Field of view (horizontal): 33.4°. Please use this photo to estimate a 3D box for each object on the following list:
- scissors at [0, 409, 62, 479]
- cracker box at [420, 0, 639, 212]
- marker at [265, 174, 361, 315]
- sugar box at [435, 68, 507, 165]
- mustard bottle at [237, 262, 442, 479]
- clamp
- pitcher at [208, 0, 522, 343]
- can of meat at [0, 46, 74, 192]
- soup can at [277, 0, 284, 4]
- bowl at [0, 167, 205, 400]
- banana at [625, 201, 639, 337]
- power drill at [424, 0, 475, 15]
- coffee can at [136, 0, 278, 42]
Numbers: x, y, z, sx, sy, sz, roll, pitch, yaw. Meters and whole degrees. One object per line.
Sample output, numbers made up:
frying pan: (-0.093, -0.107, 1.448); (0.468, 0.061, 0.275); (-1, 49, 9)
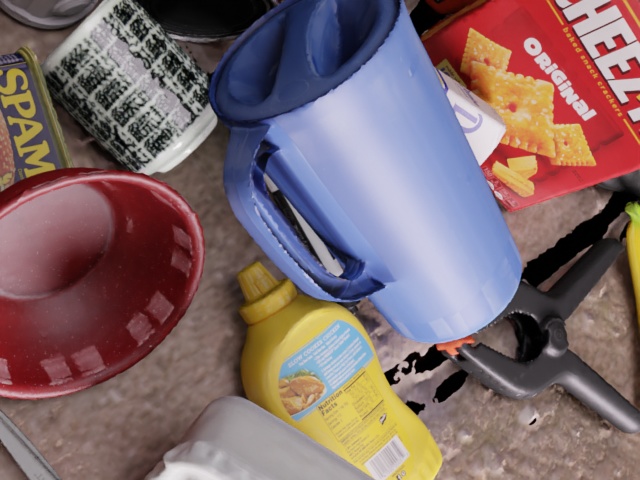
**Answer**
scissors: (-0.147, 0.189, 0.628); (0.201, 0.016, 0.096); (41, 67, -18)
cracker box: (0.183, -0.123, 0.796); (0.072, 0.214, 0.164); (-43, 102, -33)
marker: (-0.005, 0.001, 0.766); (0.020, 0.020, 0.121); (-33, 97, -33)
sugar box: (0.041, -0.096, 0.774); (0.176, 0.093, 0.048); (30, 23, -21)
mustard bottle: (0.001, 0.099, 0.722); (0.096, 0.058, 0.191); (-36, 98, -31)
clamp: (0.182, 0.068, 0.857); (0.209, 0.036, 0.164); (9, 73, -30)
pitcher: (0.037, -0.034, 0.703); (0.149, 0.145, 0.242); (-30, 126, 7)
can of meat: (-0.203, -0.057, 0.634); (0.083, 0.058, 0.102); (-17, 88, -32)
soup can: (-0.001, -0.206, 0.768); (0.068, 0.102, 0.068); (8, 74, -30)
bowl: (-0.150, 0.015, 0.620); (0.161, 0.162, 0.055); (-9, 39, -33)
banana: (0.286, 0.062, 0.917); (0.069, 0.037, 0.198); (-13, 94, -47)
power drill: (0.113, -0.296, 0.888); (0.184, 0.057, 0.187); (41, 61, -18)
coffee can: (-0.080, -0.219, 0.721); (0.102, 0.103, 0.140); (7, 75, -31)
